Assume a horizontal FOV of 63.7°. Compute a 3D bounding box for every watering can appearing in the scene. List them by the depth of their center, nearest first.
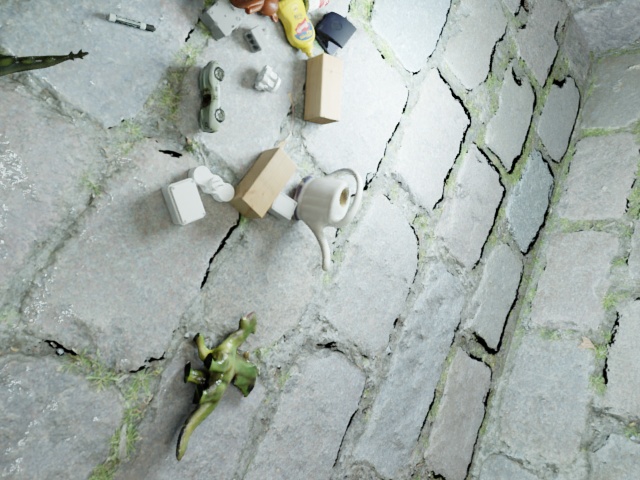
[{"bbox_3d":[0.005,-0.081,1.606,0.225,0.353,0.102,11,-22,33],"label":"watering can"}]

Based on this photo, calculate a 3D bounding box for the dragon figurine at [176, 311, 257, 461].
[{"bbox_3d":[-0.264,0.398,1.453,0.122,0.414,0.241,4,-13,42],"label":"dragon figurine"}]
